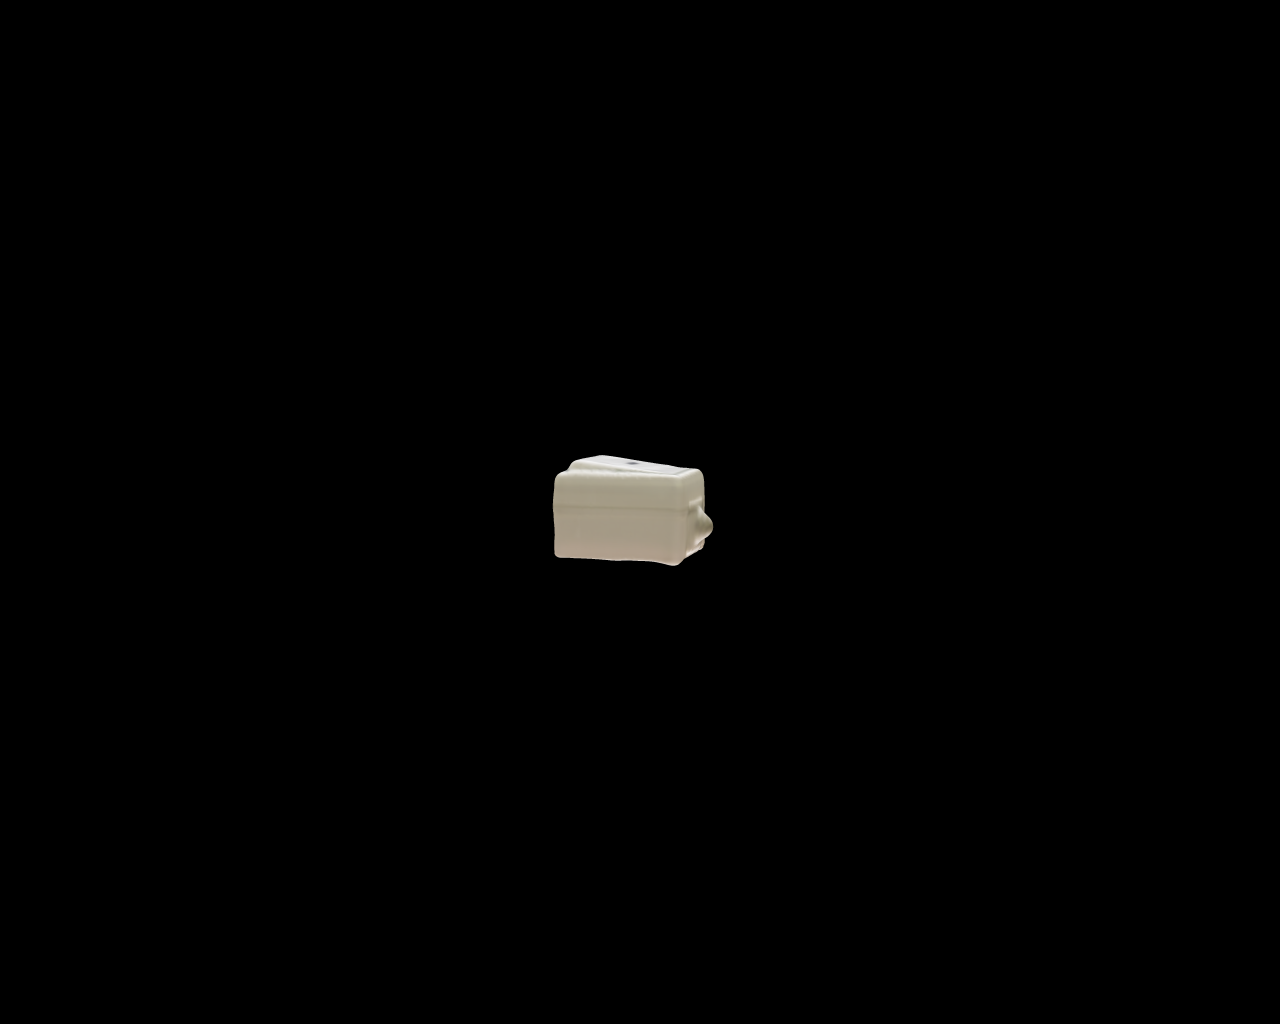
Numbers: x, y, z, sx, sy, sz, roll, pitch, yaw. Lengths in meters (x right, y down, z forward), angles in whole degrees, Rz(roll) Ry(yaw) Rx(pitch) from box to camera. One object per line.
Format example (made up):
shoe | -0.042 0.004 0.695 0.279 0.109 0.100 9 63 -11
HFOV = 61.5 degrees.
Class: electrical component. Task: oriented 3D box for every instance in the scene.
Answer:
electrical component | 0.001 -0.003 0.650 0.096 0.061 0.062 2 8 18
